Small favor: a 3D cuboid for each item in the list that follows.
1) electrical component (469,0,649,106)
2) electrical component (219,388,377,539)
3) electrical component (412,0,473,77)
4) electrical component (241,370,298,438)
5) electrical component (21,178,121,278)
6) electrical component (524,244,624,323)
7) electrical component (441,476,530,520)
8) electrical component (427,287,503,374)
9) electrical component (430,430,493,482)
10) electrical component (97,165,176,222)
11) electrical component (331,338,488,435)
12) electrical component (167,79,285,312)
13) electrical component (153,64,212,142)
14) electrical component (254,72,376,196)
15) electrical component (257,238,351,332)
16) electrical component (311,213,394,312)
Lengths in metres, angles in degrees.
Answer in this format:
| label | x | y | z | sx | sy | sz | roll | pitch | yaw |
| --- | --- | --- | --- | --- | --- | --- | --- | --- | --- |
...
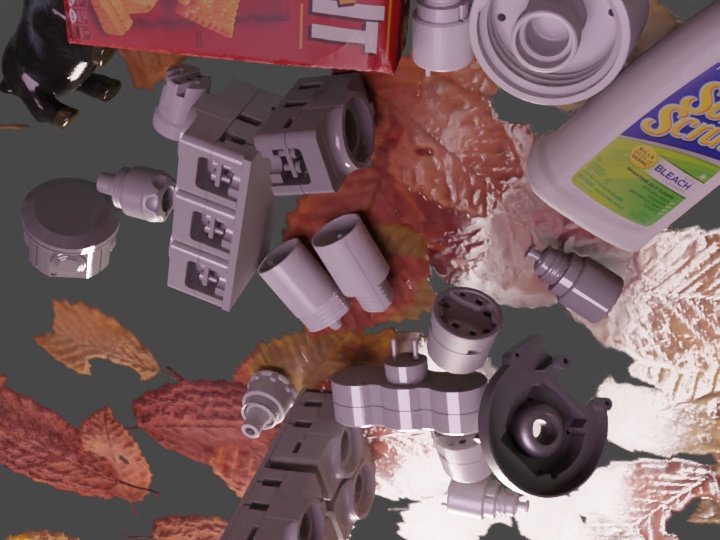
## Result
| label | x | y | z | sx | sy | sz | roll | pitch | yaw |
| --- | --- | --- | --- | --- | --- | --- | --- | --- | --- |
| electrical component | 0.119 | -0.153 | 0.662 | 0.108 | 0.060 | 0.108 | 12 | 131 | 15 |
| electrical component | -0.045 | 0.207 | 0.947 | 0.060 | 0.186 | 0.105 | 1 | 127 | 23 |
| electrical component | 0.054 | -0.165 | 0.695 | 0.040 | 0.040 | 0.078 | 10 | 130 | 17 |
| electrical component | -0.088 | 0.126 | 0.984 | 0.048 | 0.062 | 0.048 | 12 | 131 | 15 |
| electrical component | -0.245 | -0.035 | 0.912 | 0.080 | 0.080 | 0.051 | 25 | 138 | 4 |
| electrical component | 0.157 | 0.006 | 0.790 | 0.078 | 0.040 | 0.040 | 32 | 133 | -4 |
| electrical component | 0.114 | 0.207 | 0.975 | 0.078 | 0.040 | 0.040 | 8 | 130 | 18 |
| electrical component | 0.081 | 0.049 | 0.851 | 0.055 | 0.055 | 0.047 | 19 | 136 | 9 |
| electrical component | 0.092 | 0.150 | 0.930 | 0.055 | 0.055 | 0.047 | 3 | 132 | 23 |
| electrical component | -0.185 | -0.065 | 0.884 | 0.062 | 0.043 | 0.043 | 15 | 132 | 14 |
| electrical component | 0.040 | 0.092 | 0.907 | 0.138 | 0.052 | 0.073 | 1 | 106 | 23 |
| electrical component | -0.102 | -0.058 | 0.820 | 0.062 | 0.089 | 0.150 | 21 | 133 | 7 |
| electrical component | -0.133 | -0.127 | 0.813 | 0.040 | 0.040 | 0.046 | 24 | 128 | 4 |
| electrical component | -0.026 | -0.096 | 0.754 | 0.056 | 0.089 | 0.050 | -1 | 126 | 25 |
| electrical component | -0.042 | 0.018 | 0.887 | 0.043 | 0.043 | 0.081 | -24 | 114 | 37 |
| electrical component | 0.000 | 0.000 | 0.854 | 0.043 | 0.043 | 0.081 | -14 | 120 | 33 |
